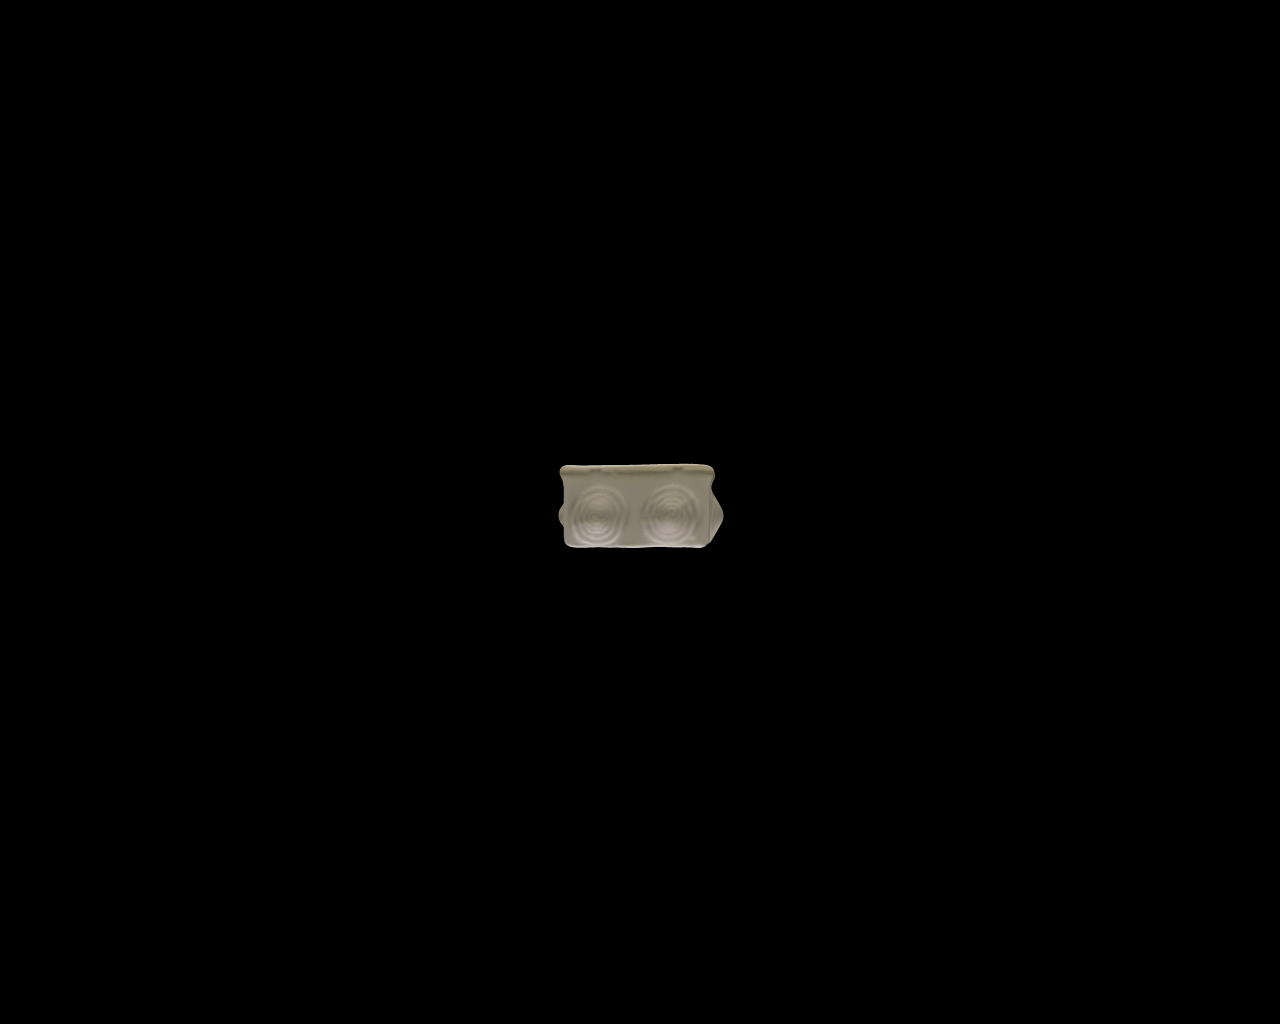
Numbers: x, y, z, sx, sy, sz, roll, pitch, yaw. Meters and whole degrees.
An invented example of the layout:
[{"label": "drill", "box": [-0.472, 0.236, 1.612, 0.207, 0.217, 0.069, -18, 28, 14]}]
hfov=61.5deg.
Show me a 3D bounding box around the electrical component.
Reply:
[{"label": "electrical component", "box": [0.001, -0.003, 0.650, 0.100, 0.048, 0.100, 0, 0, 4]}]
